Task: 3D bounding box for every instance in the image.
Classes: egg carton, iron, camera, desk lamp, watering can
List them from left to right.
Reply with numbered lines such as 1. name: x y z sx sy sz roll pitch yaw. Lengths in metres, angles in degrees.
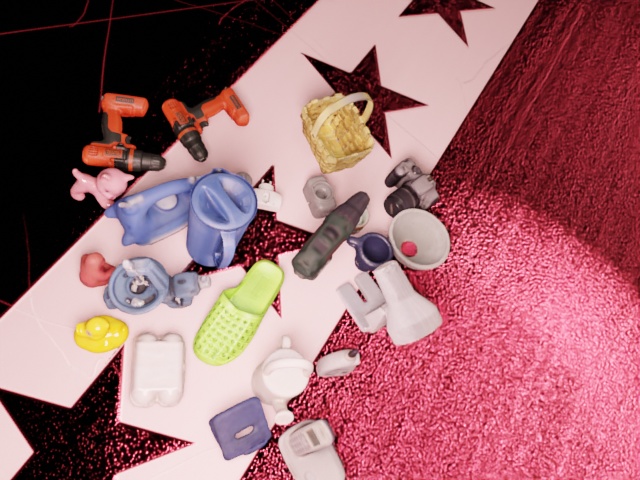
1. egg carton: -0.324 0.260 1.150 0.107 0.069 0.150 2 66 -18
2. iron: -0.335 -0.092 1.266 0.259 0.141 0.118 -29 78 -27
3. watering can: -0.070 0.279 1.157 0.101 0.194 0.173 -13 71 -23
4. desk lamp: 0.154 0.144 1.284 0.118 0.213 0.203 -30 79 -28
5. camera: 0.226 -0.129 1.498 0.137 0.100 0.143 -34 80 -28

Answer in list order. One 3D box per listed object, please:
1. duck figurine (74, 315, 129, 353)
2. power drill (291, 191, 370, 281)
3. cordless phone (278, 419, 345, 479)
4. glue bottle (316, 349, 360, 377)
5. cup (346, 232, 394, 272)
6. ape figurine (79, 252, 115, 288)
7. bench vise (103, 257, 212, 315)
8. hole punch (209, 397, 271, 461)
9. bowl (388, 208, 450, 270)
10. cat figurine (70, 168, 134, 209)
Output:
1. duck figurine: -0.435 0.180 1.140 0.105 0.086 0.077 0 66 -19
2. power drill: 0.012 0.005 1.302 0.075 0.208 0.230 39 60 2
3. cordless phone: -0.001 0.422 1.120 0.094 0.185 0.147 -28 77 -27
4. glue bottle: 0.050 0.257 1.220 0.078 0.173 0.037 2 66 -17
5. cup: 0.108 0.034 1.387 0.118 0.095 0.092 24 61 -7
6. ape figurine: -0.463 0.055 1.183 0.078 0.092 0.076 46 61 5
7. bench vise: -0.327 0.072 1.149 0.208 0.219 0.121 -21 74 -26
8. hole punch: -0.154 0.377 1.143 0.109 0.091 0.101 -22 75 -26
9. bowl: 0.240 0.008 1.455 0.168 0.074 0.167 7 64 -16
10. cat figurine: -0.475 -0.125 1.247 0.128 0.117 0.067 16 62 -11
